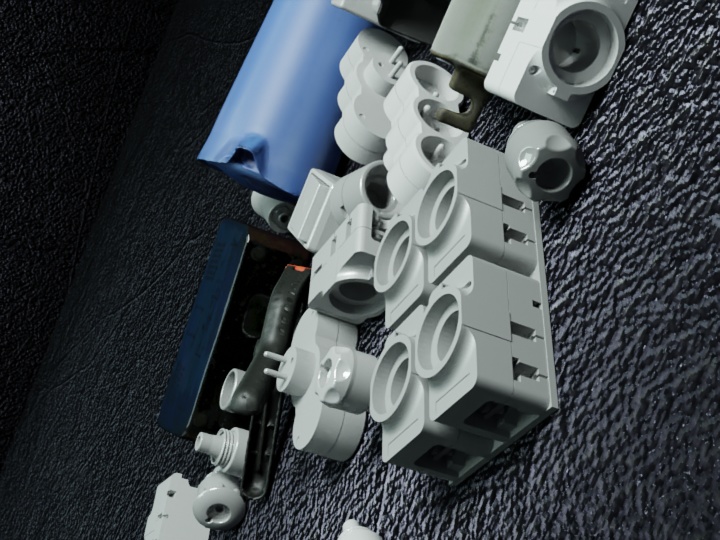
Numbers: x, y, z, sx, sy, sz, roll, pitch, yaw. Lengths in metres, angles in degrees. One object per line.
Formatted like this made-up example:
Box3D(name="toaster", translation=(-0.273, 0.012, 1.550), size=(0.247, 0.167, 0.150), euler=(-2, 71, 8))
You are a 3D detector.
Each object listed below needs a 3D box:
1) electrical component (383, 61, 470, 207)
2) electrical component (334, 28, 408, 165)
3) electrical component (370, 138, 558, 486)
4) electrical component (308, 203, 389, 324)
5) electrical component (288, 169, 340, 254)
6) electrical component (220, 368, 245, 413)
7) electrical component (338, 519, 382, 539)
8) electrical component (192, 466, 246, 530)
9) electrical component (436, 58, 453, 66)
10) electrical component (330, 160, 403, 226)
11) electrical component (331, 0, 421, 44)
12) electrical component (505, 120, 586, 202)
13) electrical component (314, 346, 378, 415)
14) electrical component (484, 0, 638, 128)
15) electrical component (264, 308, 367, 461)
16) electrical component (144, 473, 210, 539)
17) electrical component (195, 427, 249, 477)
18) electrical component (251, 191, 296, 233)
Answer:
Box3D(name="electrical component", translation=(0.043, -0.089, 0.817), size=(0.073, 0.052, 0.138), euler=(-53, 27, 39))
Box3D(name="electrical component", translation=(0.019, -0.164, 0.944), size=(0.073, 0.052, 0.138), euler=(-49, 29, 44))
Box3D(name="electrical component", translation=(0.059, 0.021, 0.664), size=(0.105, 0.060, 0.186), euler=(-49, 29, 44))
Box3D(name="electrical component", translation=(0.000, 0.000, 0.847), size=(0.089, 0.050, 0.055), euler=(-47, 30, 47))
Box3D(name="electrical component", translation=(-0.026, -0.049, 0.942), size=(0.061, 0.061, 0.096), euler=(-67, 21, 9))
Box3D(name="electrical component", translation=(-0.103, 0.118, 1.007), size=(0.040, 0.046, 0.040), euler=(-52, 27, 41))
Box3D(name="electrical component", translation=(0.000, 0.184, 0.704), size=(0.035, 0.035, 0.061), euler=(-65, 19, 13))
Box3D(name="electrical component", translation=(-0.130, 0.207, 1.002), size=(0.048, 0.048, 0.062), euler=(-62, 15, 21))
Box3D(name="electrical component", translation=(0.087, -0.178, 0.790), size=(0.065, 0.047, 0.076), euler=(-67, 20, 10))
Box3D(name="electrical component", translation=(0.011, -0.058, 0.869), size=(0.047, 0.055, 0.055), euler=(-26, 48, 57))
Box3D(name="electrical component", translation=(0.028, -0.235, 0.941), size=(0.047, 0.083, 0.075), euler=(-66, 21, 11))
Box3D(name="electrical component", translation=(0.108, -0.070, 0.647), size=(0.043, 0.043, 0.062), euler=(-61, 22, 24))
Box3D(name="electrical component", translation=(0.003, 0.080, 0.749), size=(0.043, 0.062, 0.043), euler=(-51, 28, 42))
Box3D(name="electrical component", translation=(0.124, -0.138, 0.656), size=(0.089, 0.050, 0.055), euler=(-66, 22, 11))
Box3D(name="electrical component", translation=(-0.042, 0.083, 0.845), size=(0.052, 0.074, 0.138), euler=(-56, 25, 33))
Box3D(name="electrical component", translation=(-0.183, 0.257, 1.078), size=(0.056, 0.050, 0.089), euler=(-41, 35, 53))
Box3D(name="electrical component", translation=(-0.119, 0.164, 0.984), size=(0.048, 0.062, 0.048), euler=(-52, 28, 41))
Box3D(name="electrical component", translation=(-0.088, -0.065, 1.144), size=(0.044, 0.044, 0.065), euler=(-65, 26, 15))
